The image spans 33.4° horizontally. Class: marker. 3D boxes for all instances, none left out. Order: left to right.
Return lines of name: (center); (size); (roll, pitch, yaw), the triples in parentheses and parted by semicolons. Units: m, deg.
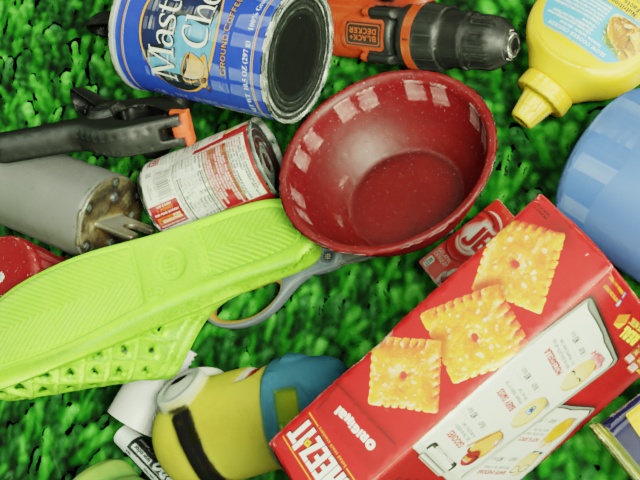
marker: (-0.111, 0.182, 0.794); (0.121, 0.020, 0.020); (38, 89, 29)

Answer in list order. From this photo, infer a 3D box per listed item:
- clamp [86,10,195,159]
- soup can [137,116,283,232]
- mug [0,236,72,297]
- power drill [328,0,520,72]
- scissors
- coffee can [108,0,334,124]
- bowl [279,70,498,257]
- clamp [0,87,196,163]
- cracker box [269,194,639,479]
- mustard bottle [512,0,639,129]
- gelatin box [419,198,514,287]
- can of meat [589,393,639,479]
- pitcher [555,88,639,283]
clamp: (-0.097, -0.174, 0.907); (0.210, 0.036, 0.164); (-28, 64, 16)
soup can: (-0.083, -0.047, 0.837); (0.102, 0.068, 0.068); (-21, 65, 15)
mug: (-0.229, 0.052, 0.856); (0.117, 0.081, 0.093); (37, 88, 29)
power drill: (0.067, -0.220, 0.788); (0.185, 0.057, 0.188); (13, 111, 36)
scissors: (-0.005, 0.001, 0.816); (0.202, 0.016, 0.096); (-28, 63, 11)
coffee can: (-0.075, -0.152, 0.814); (0.140, 0.102, 0.103); (16, 78, 25)
bowl: (0.054, -0.045, 0.774); (0.162, 0.055, 0.162); (-12, 54, 17)
clamp: (-0.170, -0.097, 0.864); (0.172, 0.039, 0.120); (2, 36, 20)
cracker box: (0.097, 0.091, 0.647); (0.214, 0.164, 0.072); (-43, 55, 8)
mustard bottle: (0.204, -0.157, 0.758); (0.096, 0.058, 0.191); (40, 90, 24)
gelatin box: (0.120, 0.024, 0.734); (0.073, 0.030, 0.089); (-39, 45, 7)
can of meat: (0.229, 0.129, 0.644); (0.084, 0.057, 0.102); (-39, 58, 4)
pitcher: (0.274, -0.004, 0.639); (0.243, 0.148, 0.145); (36, 129, 32)
